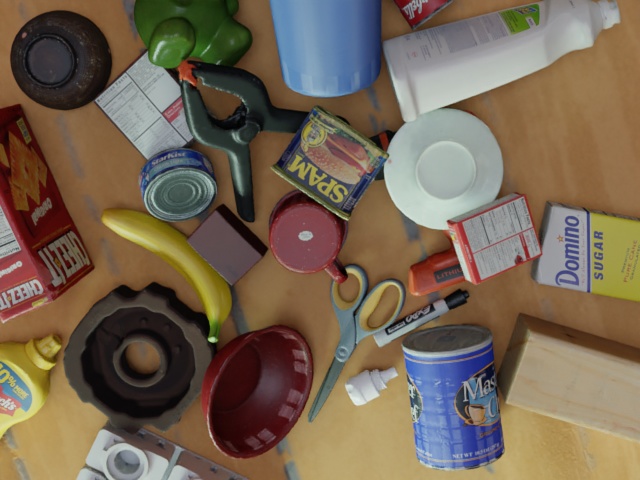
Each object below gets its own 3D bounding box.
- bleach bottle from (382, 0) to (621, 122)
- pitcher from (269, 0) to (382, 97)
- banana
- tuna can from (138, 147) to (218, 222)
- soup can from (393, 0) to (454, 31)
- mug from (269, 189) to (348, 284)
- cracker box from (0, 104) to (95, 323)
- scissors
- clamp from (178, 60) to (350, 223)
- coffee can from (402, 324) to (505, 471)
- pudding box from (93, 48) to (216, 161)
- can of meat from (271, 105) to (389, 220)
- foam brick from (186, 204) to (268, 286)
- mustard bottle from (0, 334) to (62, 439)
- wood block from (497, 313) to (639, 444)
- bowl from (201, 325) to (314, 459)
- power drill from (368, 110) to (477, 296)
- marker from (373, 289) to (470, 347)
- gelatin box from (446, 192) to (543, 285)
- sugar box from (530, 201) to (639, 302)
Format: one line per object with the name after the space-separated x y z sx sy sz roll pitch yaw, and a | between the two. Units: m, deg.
0.198 -0.206 1.144 0.251 0.102 0.068 -16 131 5 | bleach bottle
0.004 -0.282 1.105 0.145 0.149 0.243 25 134 37 | pitcher
-0.164 0.025 1.225 0.198 0.069 0.037 46 129 4 | banana
-0.159 -0.061 1.199 0.086 0.034 0.086 -10 138 -10 | tuna can
0.099 -0.287 1.150 0.068 0.068 0.102 -35 97 8 | soup can
-0.008 0.001 1.202 0.093 0.081 0.117 -34 97 7 | mug
-0.337 -0.036 1.170 0.072 0.164 0.213 -22 99 8 | cracker box
0.018 0.112 1.249 0.096 0.016 0.202 44 104 10 | scissors
-0.071 -0.129 1.163 0.164 0.036 0.209 -37 129 4 | clamp
0.152 0.178 1.217 0.103 0.103 0.140 -7 100 4 | coffee can
-0.186 -0.146 1.206 0.090 0.039 0.113 -40 95 11 | pudding box
0.013 -0.084 1.149 0.102 0.057 0.084 35 99 4 | can of meat
-0.106 0.005 1.224 0.053 0.051 0.078 -43 96 10 | foam brick
-0.379 0.179 1.267 0.192 0.058 0.096 -41 96 9 | mustard bottle
0.317 0.162 1.213 0.206 0.091 0.090 17 100 0 | wood block
-0.082 0.167 1.225 0.055 0.161 0.162 21 105 42 | bowl
0.110 -0.036 1.202 0.184 0.057 0.187 -17 99 6 | power drill
0.119 0.090 1.245 0.121 0.020 0.020 -28 98 7 | marker
0.190 -0.003 1.159 0.089 0.030 0.073 -23 104 -12 | gelatin box
0.336 0.018 1.207 0.176 0.048 0.093 9 101 0 | sugar box
